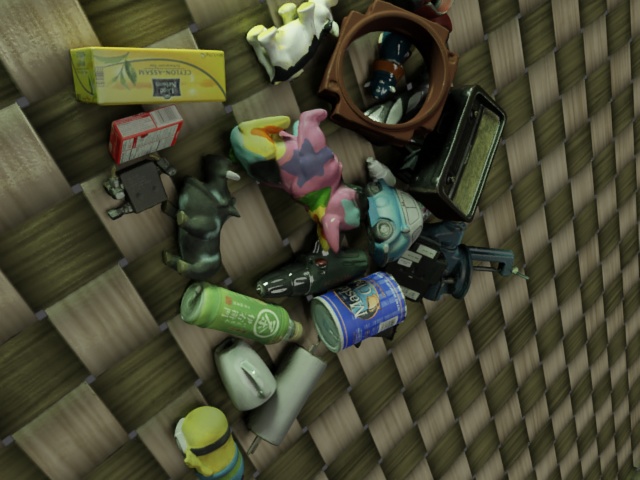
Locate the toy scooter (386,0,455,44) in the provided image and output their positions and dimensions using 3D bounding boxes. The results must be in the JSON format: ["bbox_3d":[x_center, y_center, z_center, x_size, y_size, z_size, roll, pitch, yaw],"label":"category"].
[{"bbox_3d":[0.196,-0.451,0.969,0.183,0.075,0.135,27,86,-43],"label":"toy scooter"}]

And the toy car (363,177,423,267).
[{"bbox_3d":[0.133,-0.036,0.977,0.103,0.109,0.161,-6,67,-5],"label":"toy car"}]

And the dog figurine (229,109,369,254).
[{"bbox_3d":[-0.028,-0.081,0.820,0.192,0.108,0.219,-14,92,-13],"label":"dog figurine"}]

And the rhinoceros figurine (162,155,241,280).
[{"bbox_3d":[-0.170,-0.031,0.796,0.112,0.073,0.190,2,102,-38],"label":"rhinoceros figurine"}]

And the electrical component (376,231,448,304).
[{"bbox_3d":[0.182,0.047,1.059,0.115,0.058,0.134,23,113,-13],"label":"electrical component"}]

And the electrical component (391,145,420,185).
[{"bbox_3d":[0.176,-0.143,1.036,0.119,0.075,0.048,38,75,-20],"label":"electrical component"}]

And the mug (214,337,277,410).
[{"bbox_3d":[-0.126,0.219,0.887,0.081,0.110,0.107,-35,108,-22],"label":"mug"}]

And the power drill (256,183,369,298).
[{"bbox_3d":[-0.002,-0.003,0.936,0.232,0.086,0.207,-1,99,-39],"label":"power drill"}]

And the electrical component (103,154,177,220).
[{"bbox_3d":[-0.248,-0.077,0.739,0.102,0.045,0.078,-25,115,-31],"label":"electrical component"}]

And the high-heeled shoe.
[{"bbox_3d":[0.153,-0.277,1.008,0.145,0.086,0.248,20,69,-9],"label":"high-heeled shoe"}]

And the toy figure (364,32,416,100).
[{"bbox_3d":[0.129,-0.321,0.958,0.057,0.064,0.154,15,96,-47],"label":"toy figure"}]

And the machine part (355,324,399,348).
[{"bbox_3d":[0.101,0.177,1.097,0.139,0.039,0.084,8,90,-38],"label":"machine part"}]

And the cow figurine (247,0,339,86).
[{"bbox_3d":[-0.026,-0.316,0.834,0.167,0.068,0.098,-41,130,-18],"label":"cow figurine"}]

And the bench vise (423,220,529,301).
[{"bbox_3d":[0.315,0.035,1.146,0.241,0.129,0.223,6,109,-8],"label":"bench vise"}]

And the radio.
[{"bbox_3d":[0.252,-0.159,0.980,0.131,0.073,0.229,30,76,-41],"label":"radio"}]

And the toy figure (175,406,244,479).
[{"bbox_3d":[-0.176,0.353,0.897,0.089,0.082,0.180,-36,121,-21],"label":"toy figure"}]

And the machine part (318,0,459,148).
[{"bbox_3d":[0.112,-0.270,0.889,0.201,0.087,0.201,19,90,-9],"label":"machine part"}]

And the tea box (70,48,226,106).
[{"bbox_3d":[-0.218,-0.211,0.692,0.169,0.098,0.068,-12,111,-37],"label":"tea box"}]

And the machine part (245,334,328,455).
[{"bbox_3d":[-0.060,0.276,0.970,0.079,0.079,0.243,41,75,-38],"label":"machine part"}]
